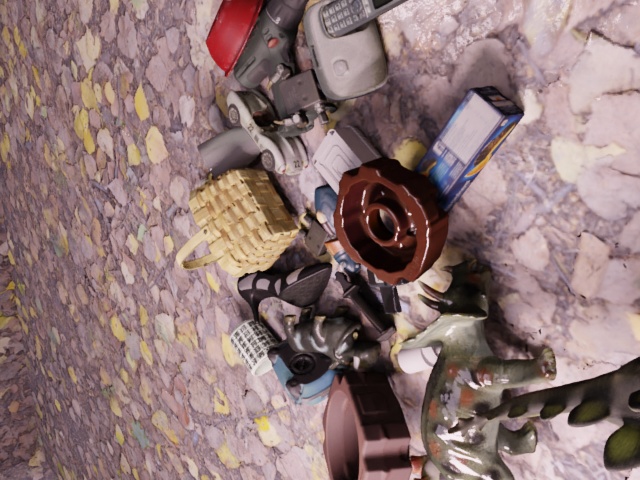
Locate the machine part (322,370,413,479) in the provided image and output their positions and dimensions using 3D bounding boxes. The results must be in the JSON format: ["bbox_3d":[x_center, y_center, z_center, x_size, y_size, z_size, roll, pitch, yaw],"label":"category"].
[{"bbox_3d":[0.074,0.337,0.897,0.201,0.087,0.201,-112,30,-54],"label":"machine part"}]

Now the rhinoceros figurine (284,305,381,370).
[{"bbox_3d":[0.018,0.177,0.956,0.191,0.073,0.112,2,98,36],"label":"rhinoceros figurine"}]

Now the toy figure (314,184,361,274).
[{"bbox_3d":[0.033,-0.018,0.898,0.058,0.064,0.154,-141,35,-80],"label":"toy figure"}]

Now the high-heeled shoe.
[{"bbox_3d":[-0.071,0.064,1.046,0.249,0.086,0.145,-34,49,30],"label":"high-heeled shoe"}]

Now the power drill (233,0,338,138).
[{"bbox_3d":[-0.051,-0.288,0.881,0.232,0.086,0.207,-30,86,46],"label":"power drill"}]

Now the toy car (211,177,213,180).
[{"bbox_3d":[-0.201,-0.042,1.136,0.089,0.053,0.202,-5,101,50],"label":"toy car"}]

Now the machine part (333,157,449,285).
[{"bbox_3d":[0.096,-0.026,0.746,0.180,0.056,0.179,29,133,37],"label":"machine part"}]

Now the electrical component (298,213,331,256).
[{"bbox_3d":[-0.002,-0.003,0.966,0.094,0.021,0.063,43,130,27],"label":"electrical component"}]

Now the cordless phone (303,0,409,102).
[{"bbox_3d":[0.074,-0.288,0.753,0.184,0.089,0.146,-14,93,43],"label":"cordless phone"}]

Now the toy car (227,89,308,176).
[{"bbox_3d":[-0.095,-0.193,0.959,0.202,0.073,0.056,53,134,20],"label":"toy car"}]

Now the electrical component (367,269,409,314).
[{"bbox_3d":[0.115,0.052,0.845,0.075,0.048,0.119,-14,94,48],"label":"electrical component"}]

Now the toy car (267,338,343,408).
[{"bbox_3d":[-0.030,0.260,1.028,0.162,0.109,0.102,34,144,44],"label":"toy car"}]

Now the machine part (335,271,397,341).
[{"bbox_3d":[0.072,0.109,0.899,0.139,0.039,0.084,51,175,9],"label":"machine part"}]

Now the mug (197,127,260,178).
[{"bbox_3d":[-0.163,-0.164,1.028,0.107,0.109,0.081,-30,69,3],"label":"mug"}]

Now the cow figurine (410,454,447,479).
[{"bbox_3d":[0.205,0.355,0.817,0.127,0.085,0.194,-14,111,5],"label":"cow figurine"}]

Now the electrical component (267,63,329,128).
[{"bbox_3d":[-0.035,-0.216,0.808,0.078,0.045,0.102,-11,93,29],"label":"electrical component"}]

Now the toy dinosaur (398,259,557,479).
[{"bbox_3d":[0.198,0.232,0.711,0.192,0.131,0.404,4,94,15],"label":"toy dinosaur"}]

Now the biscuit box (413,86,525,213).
[{"bbox_3d":[0.179,-0.104,0.718,0.059,0.063,0.202,50,133,21],"label":"biscuit box"}]

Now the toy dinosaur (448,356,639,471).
[{"bbox_3d":[0.355,0.151,0.515,0.472,0.198,0.105,-24,83,41],"label":"toy dinosaur"}]
